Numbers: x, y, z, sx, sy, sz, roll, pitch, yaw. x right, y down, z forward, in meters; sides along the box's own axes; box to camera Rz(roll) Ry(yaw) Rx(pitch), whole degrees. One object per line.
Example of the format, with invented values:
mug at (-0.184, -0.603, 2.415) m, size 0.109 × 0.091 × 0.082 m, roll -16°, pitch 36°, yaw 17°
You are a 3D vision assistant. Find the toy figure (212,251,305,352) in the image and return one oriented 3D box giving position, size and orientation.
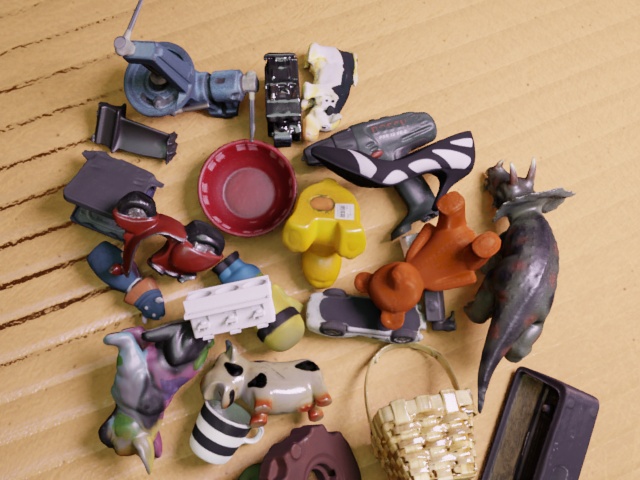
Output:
toy figure at (-0.101, 0.101, 0.861) m, size 0.082 × 0.089 × 0.180 m, roll -40°, pitch 93°, yaw 23°

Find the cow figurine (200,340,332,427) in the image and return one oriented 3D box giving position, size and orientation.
cow figurine at (-0.090, 0.223, 0.848) m, size 0.195 × 0.085 × 0.127 m, roll 1°, pitch 41°, yaw -16°

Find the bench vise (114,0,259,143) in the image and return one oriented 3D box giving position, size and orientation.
bench vise at (-0.216, -0.246, 0.819) m, size 0.224 × 0.240 × 0.128 m, roll 11°, pitch 87°, yaw 13°

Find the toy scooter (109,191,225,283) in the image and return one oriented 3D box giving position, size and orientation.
toy scooter at (-0.246, 0.015, 0.826) m, size 0.183 × 0.075 × 0.135 m, roll 29°, pitch 104°, yaw -31°

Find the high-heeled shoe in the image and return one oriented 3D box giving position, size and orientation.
high-heeled shoe at (0.121, -0.141, 0.830) m, size 0.249 × 0.086 × 0.145 m, roll 22°, pitch 85°, yaw -10°

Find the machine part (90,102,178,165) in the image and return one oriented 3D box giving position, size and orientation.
machine part at (-0.305, -0.173, 0.889) m, size 0.139 × 0.039 × 0.084 m, roll 20°, pitch 107°, yaw -6°

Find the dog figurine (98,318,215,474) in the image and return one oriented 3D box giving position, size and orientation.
dog figurine at (-0.250, 0.238, 0.836) m, size 0.192 × 0.108 × 0.219 m, roll -9°, pitch 90°, yaw -7°

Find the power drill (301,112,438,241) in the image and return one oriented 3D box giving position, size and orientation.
power drill at (0.109, -0.105, 0.906) m, size 0.232 × 0.086 × 0.207 m, roll -25°, pitch 80°, yaw -8°

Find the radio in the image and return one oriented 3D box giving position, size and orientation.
radio at (0.344, 0.329, 0.850) m, size 0.073 × 0.131 × 0.229 m, roll 21°, pitch 84°, yaw -14°

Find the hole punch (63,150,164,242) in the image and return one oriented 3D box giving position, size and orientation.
hole punch at (-0.337, -0.067, 0.872) m, size 0.142 × 0.092 × 0.116 m, roll 21°, pitch 54°, yaw 1°

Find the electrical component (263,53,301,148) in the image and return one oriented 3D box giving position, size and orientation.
electrical component at (-0.061, -0.222, 0.880) m, size 0.058 × 0.115 × 0.134 m, roll -3°, pitch 84°, yaw -2°

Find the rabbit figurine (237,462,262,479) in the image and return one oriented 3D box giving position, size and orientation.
rabbit figurine at (-0.135, 0.403, 0.818) m, size 0.170 × 0.159 × 0.121 m, roll -39°, pitch 79°, yaw -21°

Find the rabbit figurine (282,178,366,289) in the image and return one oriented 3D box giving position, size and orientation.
rabbit figurine at (-0.002, -0.003, 0.858) m, size 0.122 × 0.173 × 0.162 m, roll -4°, pitch 41°, yaw -5°

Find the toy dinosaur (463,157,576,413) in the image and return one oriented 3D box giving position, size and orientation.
toy dinosaur at (0.305, 0.046, 0.814) m, size 0.131 × 0.192 × 0.405 m, roll 11°, pitch 51°, yaw 8°

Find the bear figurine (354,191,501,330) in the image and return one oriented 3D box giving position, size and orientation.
bear figurine at (0.153, 0.037, 0.809) m, size 0.196 × 0.131 × 0.120 m, roll -28°, pitch 65°, yaw -8°

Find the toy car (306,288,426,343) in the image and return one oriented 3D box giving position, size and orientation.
toy car at (0.077, 0.126, 0.882) m, size 0.202 × 0.056 × 0.073 m, roll 7°, pitch 61°, yaw -8°

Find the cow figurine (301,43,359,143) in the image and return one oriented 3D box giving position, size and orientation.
cow figurine at (0.014, -0.244, 0.914) m, size 0.098 × 0.068 × 0.167 m, roll 5°, pitch 86°, yaw -10°

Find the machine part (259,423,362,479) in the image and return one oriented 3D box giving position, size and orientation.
machine part at (-0.008, 0.371, 0.816) m, size 0.179 × 0.056 × 0.179 m, roll 24°, pitch 55°, yaw -39°

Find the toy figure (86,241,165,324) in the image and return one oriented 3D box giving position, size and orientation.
toy figure at (-0.305, 0.067, 0.867) m, size 0.154 × 0.064 × 0.058 m, roll 44°, pitch 47°, yaw -4°

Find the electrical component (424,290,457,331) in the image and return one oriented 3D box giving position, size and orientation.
electrical component at (0.201, 0.102, 0.897) m, size 0.045 × 0.078 × 0.102 m, roll -5°, pitch 82°, yaw 17°
